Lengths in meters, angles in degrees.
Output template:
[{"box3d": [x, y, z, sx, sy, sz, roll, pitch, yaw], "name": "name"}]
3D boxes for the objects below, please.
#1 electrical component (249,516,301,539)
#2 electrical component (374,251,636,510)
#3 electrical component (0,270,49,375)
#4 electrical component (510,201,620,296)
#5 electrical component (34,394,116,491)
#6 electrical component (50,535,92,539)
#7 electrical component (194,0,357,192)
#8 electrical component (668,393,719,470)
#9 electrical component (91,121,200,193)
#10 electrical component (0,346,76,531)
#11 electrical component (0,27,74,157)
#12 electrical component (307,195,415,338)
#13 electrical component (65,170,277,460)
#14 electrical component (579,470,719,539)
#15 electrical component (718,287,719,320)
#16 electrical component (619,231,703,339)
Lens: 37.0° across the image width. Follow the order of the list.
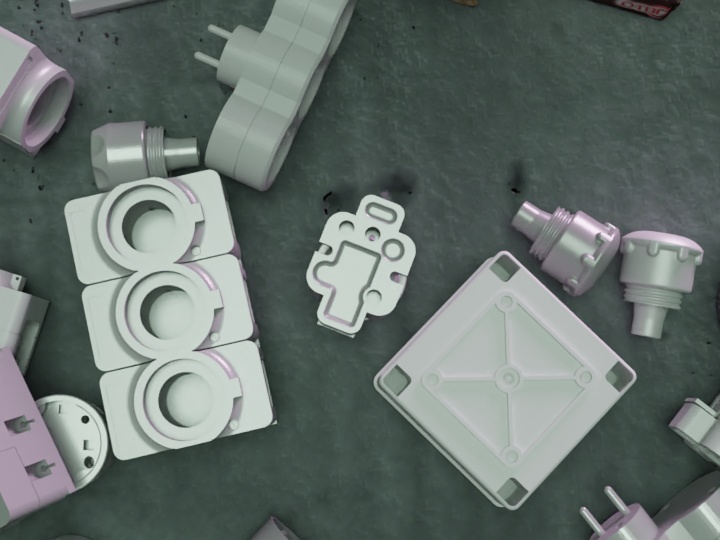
[{"box3d": [-0.064, 0.186, 0.614, 0.043, 0.043, 0.081, 44, 84, 4], "name": "electrical component"}, {"box3d": [0.082, 0.064, 0.626, 0.109, 0.056, 0.108, 44, 84, 4], "name": "electrical component"}, {"box3d": [-0.235, 0.022, 0.628, 0.089, 0.050, 0.055, 16, 83, 1], "name": "electrical component"}, {"box3d": [0.121, -0.018, 0.644, 0.062, 0.048, 0.048, 34, 83, 10], "name": "electrical component"}, {"box3d": [-0.168, 0.100, 0.621, 0.055, 0.047, 0.055, 0, 83, -1], "name": "electrical component"}, {"box3d": [-0.171, 0.181, 0.611, 0.055, 0.047, 0.055, 0, 83, -1], "name": "electrical component"}, {"box3d": [-0.062, -0.123, 0.649, 0.074, 0.052, 0.138, 24, 82, 2], "name": "electrical component"}, {"box3d": [0.230, 0.093, 0.626, 0.078, 0.058, 0.057, 38, 86, 5], "name": "electrical component"}, {"box3d": [-0.128, -0.068, 0.645, 0.062, 0.043, 0.043, -5, 83, -3], "name": "electrical component"}, {"box3d": [-0.244, 0.117, 0.581, 0.150, 0.062, 0.089, -29, 84, 20], "name": "electrical component"}, {"box3d": [-0.206, -0.105, 0.625, 0.056, 0.089, 0.050, 29, 83, 3], "name": "electrical component"}, {"box3d": [0.000, 0.000, 0.632, 0.058, 0.057, 0.078, 21, 83, 1], "name": "electrical component"}, {"box3d": [-0.108, 0.026, 0.624, 0.089, 0.061, 0.150, -13, 83, -3], "name": "electrical component"}, {"box3d": [0.158, 0.160, 0.618, 0.138, 0.052, 0.073, -38, 85, -6], "name": "electrical component"}, {"box3d": [0.262, 0.019, 0.632, 0.099, 0.064, 0.099, 0, 83, -1], "name": "electrical component"}, {"box3d": [0.176, 0.009, 0.642, 0.048, 0.048, 0.062, 10, 90, 0], "name": "electrical component"}]
